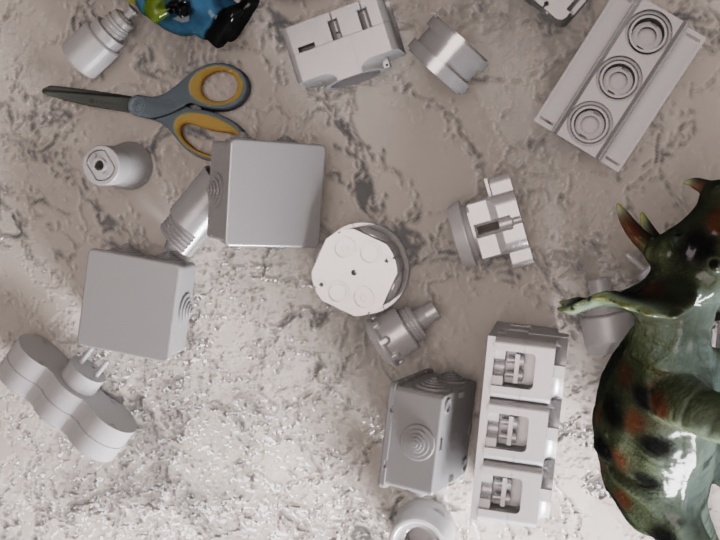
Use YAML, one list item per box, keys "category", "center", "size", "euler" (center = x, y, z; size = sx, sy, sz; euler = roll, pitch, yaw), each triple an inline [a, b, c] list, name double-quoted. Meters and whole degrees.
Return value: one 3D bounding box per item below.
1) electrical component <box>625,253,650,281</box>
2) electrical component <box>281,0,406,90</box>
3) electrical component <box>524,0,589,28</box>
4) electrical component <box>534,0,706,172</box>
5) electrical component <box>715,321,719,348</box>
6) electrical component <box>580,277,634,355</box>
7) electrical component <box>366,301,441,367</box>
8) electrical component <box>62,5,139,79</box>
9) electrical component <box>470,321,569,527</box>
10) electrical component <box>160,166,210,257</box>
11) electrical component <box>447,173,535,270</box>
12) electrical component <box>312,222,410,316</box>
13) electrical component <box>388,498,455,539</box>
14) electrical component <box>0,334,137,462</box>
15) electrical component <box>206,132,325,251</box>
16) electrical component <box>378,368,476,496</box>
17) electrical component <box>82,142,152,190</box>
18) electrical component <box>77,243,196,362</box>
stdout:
- category: "electrical component"
  center: [0.253, 0.006, 0.873]
  size: [0.079, 0.044, 0.077]
  euler: [41, 102, 6]
- category: "electrical component"
  center: [-0.012, -0.187, 0.908]
  size: [0.089, 0.050, 0.055]
  euler: [-17, 91, 13]
- category: "electrical component"
  center: [0.146, -0.243, 0.867]
  size: [0.089, 0.056, 0.050]
  euler: [42, 102, 6]
- category: "electrical component"
  center: [0.206, -0.150, 0.859]
  size: [0.079, 0.063, 0.121]
  euler: [33, 101, 7]
- category: "electrical component"
  center: [0.322, 0.039, 0.838]
  size: [0.061, 0.062, 0.096]
  euler: [-19, 120, -27]
- category: "electrical component"
  center: [0.203, 0.037, 0.887]
  size: [0.043, 0.043, 0.062]
  euler: [-12, 91, 13]
- category: "electrical component"
  center: [0.039, 0.050, 0.923]
  size: [0.062, 0.048, 0.048]
  euler: [-32, 88, 3]
- category: "electrical component"
  center: [-0.229, -0.206, 0.957]
  size: [0.078, 0.040, 0.040]
  euler: [-39, 86, 12]
- category: "electrical component"
  center: [0.133, 0.124, 0.885]
  size: [0.062, 0.089, 0.150]
  euler: [6, 96, 11]
- category: "electrical component"
  center: [-0.145, -0.048, 0.952]
  size: [0.043, 0.043, 0.081]
  euler: [43, 102, 5]
- category: "electrical component"
  center: [0.107, -0.035, 0.894]
  size: [0.057, 0.058, 0.078]
  euler: [-16, 92, 10]
- category: "electrical component"
  center: [0.000, 0.000, 0.922]
  size: [0.080, 0.051, 0.080]
  euler: [1, 95, 12]
- category: "electrical component"
  center: [0.053, 0.232, 0.934]
  size: [0.055, 0.047, 0.055]
  euler: [1, 95, 12]
- category: "electrical component"
  center: [-0.259, 0.104, 0.985]
  size: [0.138, 0.052, 0.073]
  euler: [40, 101, 6]
- category: "electrical component"
  center: [-0.082, -0.065, 0.914]
  size: [0.100, 0.048, 0.099]
  euler: [0, 97, -31]
- category: "electrical component"
  center: [0.059, 0.134, 0.899]
  size: [0.048, 0.100, 0.099]
  euler: [9, 97, 24]
- category: "electrical component"
  center: [-0.217, -0.092, 0.952]
  size: [0.044, 0.065, 0.044]
  euler: [1, 95, 12]
- category: "electrical component"
  center: [-0.199, 0.029, 0.968]
  size: [0.100, 0.048, 0.099]
  euler: [10, 97, 11]
